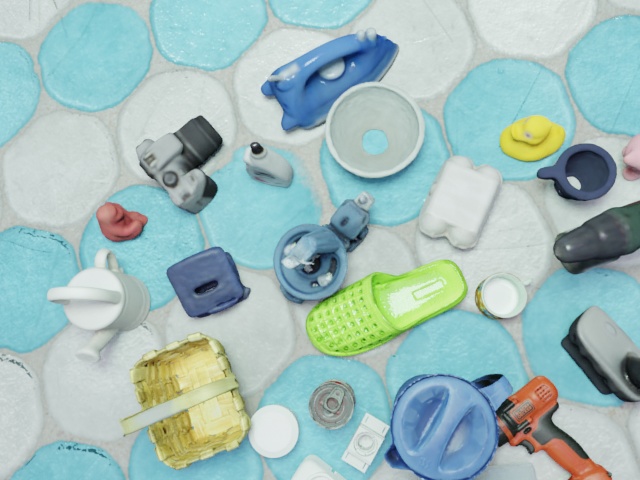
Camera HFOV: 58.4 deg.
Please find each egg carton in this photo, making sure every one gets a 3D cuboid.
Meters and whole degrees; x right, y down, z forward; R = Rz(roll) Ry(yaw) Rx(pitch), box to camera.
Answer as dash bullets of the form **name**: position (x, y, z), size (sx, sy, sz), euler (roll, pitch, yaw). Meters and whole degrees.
- **egg carton**: position (0.231, -0.064, 0.951), size (0.107, 0.069, 0.150), euler (23, 83, 8)

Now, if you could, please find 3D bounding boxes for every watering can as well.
- **watering can**: position (-0.351, 0.102, 0.909), size (0.101, 0.194, 0.173), euler (-21, 79, 1)

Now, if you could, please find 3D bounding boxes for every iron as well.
- **iron**: position (0.023, -0.298, 0.971), size (0.258, 0.141, 0.118), euler (-30, 79, -1)

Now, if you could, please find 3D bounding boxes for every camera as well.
- **camera**: position (-0.228, -0.142, 0.987), size (0.137, 0.101, 0.143), euler (-42, 80, -3)

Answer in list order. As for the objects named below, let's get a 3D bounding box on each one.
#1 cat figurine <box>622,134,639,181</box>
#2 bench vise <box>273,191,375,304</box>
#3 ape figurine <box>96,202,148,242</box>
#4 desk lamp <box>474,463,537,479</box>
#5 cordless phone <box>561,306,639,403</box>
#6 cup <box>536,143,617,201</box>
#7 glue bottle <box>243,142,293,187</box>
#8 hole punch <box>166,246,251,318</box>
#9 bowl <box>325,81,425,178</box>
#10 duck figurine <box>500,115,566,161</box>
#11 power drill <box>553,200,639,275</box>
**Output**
- **cat figurine**: position (0.539, -0.136, 0.912), size (0.127, 0.118, 0.067), euler (5, 81, 6)
- **bench vise**: position (-0.003, -0.002, 0.884), size (0.121, 0.220, 0.207), euler (22, 83, 9)
- **ape figurine**: position (-0.351, -0.036, 0.984), size (0.076, 0.092, 0.078), euler (-35, 79, -1)
- **desk lamp**: position (0.230, 0.388, 0.801), size (0.203, 0.213, 0.118), euler (-9, 80, 3)
- **cordless phone**: position (0.445, 0.167, 0.835), size (0.094, 0.185, 0.147), euler (-41, 79, -3)
- **cup**: position (0.404, -0.099, 0.929), size (0.117, 0.095, 0.092), euler (-2, 80, 5)
- **glue bottle**: position (-0.092, -0.129, 0.936), size (0.078, 0.173, 0.037), euler (10, 81, 7)
- **hole punch**: position (-0.184, 0.072, 0.952), size (0.108, 0.091, 0.101), euler (-24, 79, 1)
- **bowl**: position (0.093, -0.178, 0.979), size (0.167, 0.075, 0.167), euler (-1, 80, 5)
- **duck figurine**: position (0.358, -0.178, 0.951), size (0.104, 0.086, 0.077), euler (-2, 80, 5)
- **power drill**: position (0.431, -0.004, 0.853), size (0.229, 0.208, 0.075), euler (-21, 79, 1)
